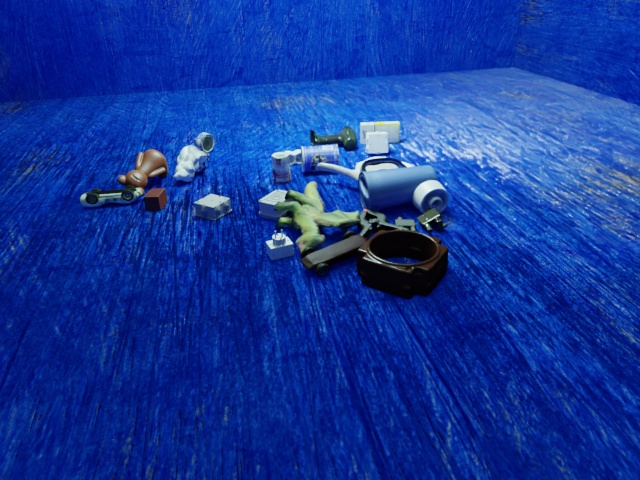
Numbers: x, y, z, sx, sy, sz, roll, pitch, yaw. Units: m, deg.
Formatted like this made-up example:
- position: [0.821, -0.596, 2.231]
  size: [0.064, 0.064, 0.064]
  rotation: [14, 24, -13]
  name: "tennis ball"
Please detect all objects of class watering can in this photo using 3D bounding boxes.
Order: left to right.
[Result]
- position: [0.168, -0.230, 1.821]
  size: [0.348, 0.102, 0.229]
  rotation: [-3, 28, -2]
  name: "watering can"

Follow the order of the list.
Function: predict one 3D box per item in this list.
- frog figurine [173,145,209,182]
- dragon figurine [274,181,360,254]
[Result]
- position: [-0.513, -0.285, 1.968]
  size: [0.136, 0.122, 0.162]
  rotation: [-22, 15, 48]
  name: "frog figurine"
- position: [0.005, -0.079, 1.565]
  size: [0.243, 0.119, 0.418]
  rotation: [17, 34, 15]
  name: "dragon figurine"
